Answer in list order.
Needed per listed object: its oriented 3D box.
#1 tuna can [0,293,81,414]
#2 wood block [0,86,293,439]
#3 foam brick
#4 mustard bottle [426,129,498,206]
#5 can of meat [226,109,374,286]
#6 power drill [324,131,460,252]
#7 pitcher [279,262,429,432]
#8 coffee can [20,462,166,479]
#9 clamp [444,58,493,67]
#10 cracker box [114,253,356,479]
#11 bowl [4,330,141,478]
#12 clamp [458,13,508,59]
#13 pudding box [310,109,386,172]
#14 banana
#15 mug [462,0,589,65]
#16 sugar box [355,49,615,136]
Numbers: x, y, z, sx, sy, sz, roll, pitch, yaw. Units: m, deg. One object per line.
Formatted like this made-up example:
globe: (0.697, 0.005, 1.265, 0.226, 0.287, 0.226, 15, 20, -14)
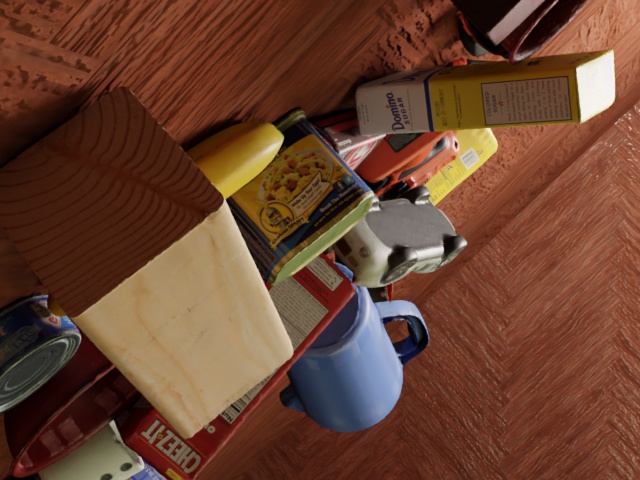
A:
tuna can: (-0.195, 0.075, 0.680, 0.086, 0.034, 0.086, -41, 169, -10)
wood block: (-0.088, 0.023, 0.580, 0.090, 0.091, 0.206, -38, 155, -10)
foam brick: (0.100, -0.169, 0.667, 0.053, 0.078, 0.051, -45, 171, 12)
mustard bottle: (0.097, -0.061, 1.126, 0.191, 0.058, 0.096, -42, 151, 3)
can of meat: (-0.024, -0.029, 0.755, 0.102, 0.084, 0.057, -39, 169, -21)
power drill: (0.055, -0.066, 0.979, 0.184, 0.057, 0.187, -39, 171, -7)
pitcher: (0.025, 0.112, 1.174, 0.149, 0.145, 0.243, -63, 161, -19)
coffee can: (-0.225, 0.241, 1.048, 0.140, 0.103, 0.103, -40, 169, -12)
clamp: (0.152, -0.145, 0.994, 0.120, 0.039, 0.171, -8, 175, 37)
cracker box: (-0.077, 0.096, 0.904, 0.213, 0.072, 0.164, -49, -169, -9)
bowl: (-0.178, 0.103, 0.794, 0.162, 0.055, 0.162, -41, 169, -10)
clamp: (0.187, -0.206, 0.927, 0.165, 0.036, 0.209, -38, 171, 32)
pudding box: (-0.007, -0.050, 0.852, 0.114, 0.039, 0.089, -48, 169, 29)
banana: (-0.089, -0.021, 0.670, 0.197, 0.037, 0.070, -38, 163, -20)
mug: (0.134, -0.177, 0.745, 0.093, 0.081, 0.117, -37, 168, -26)
sugar box: (0.124, -0.111, 0.805, 0.176, 0.048, 0.093, 2, -163, 31)
